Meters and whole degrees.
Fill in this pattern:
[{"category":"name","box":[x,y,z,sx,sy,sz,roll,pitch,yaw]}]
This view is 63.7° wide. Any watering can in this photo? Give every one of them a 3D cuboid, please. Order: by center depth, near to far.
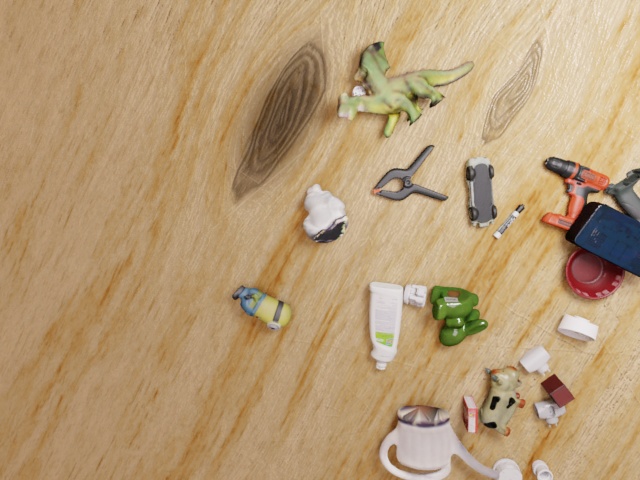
[{"category":"watering can","box":[0.347,0.598,1.507,0.347,0.104,0.223,0,95,5]}]

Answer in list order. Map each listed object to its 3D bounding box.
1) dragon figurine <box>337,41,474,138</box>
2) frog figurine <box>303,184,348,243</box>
[{"category":"dragon figurine","box":[0.213,-0.442,1.416,0.413,0.122,0.242,-42,97,-11]},{"category":"frog figurine","box":[0.005,-0.075,1.489,0.136,0.121,0.162,-43,56,15]}]
